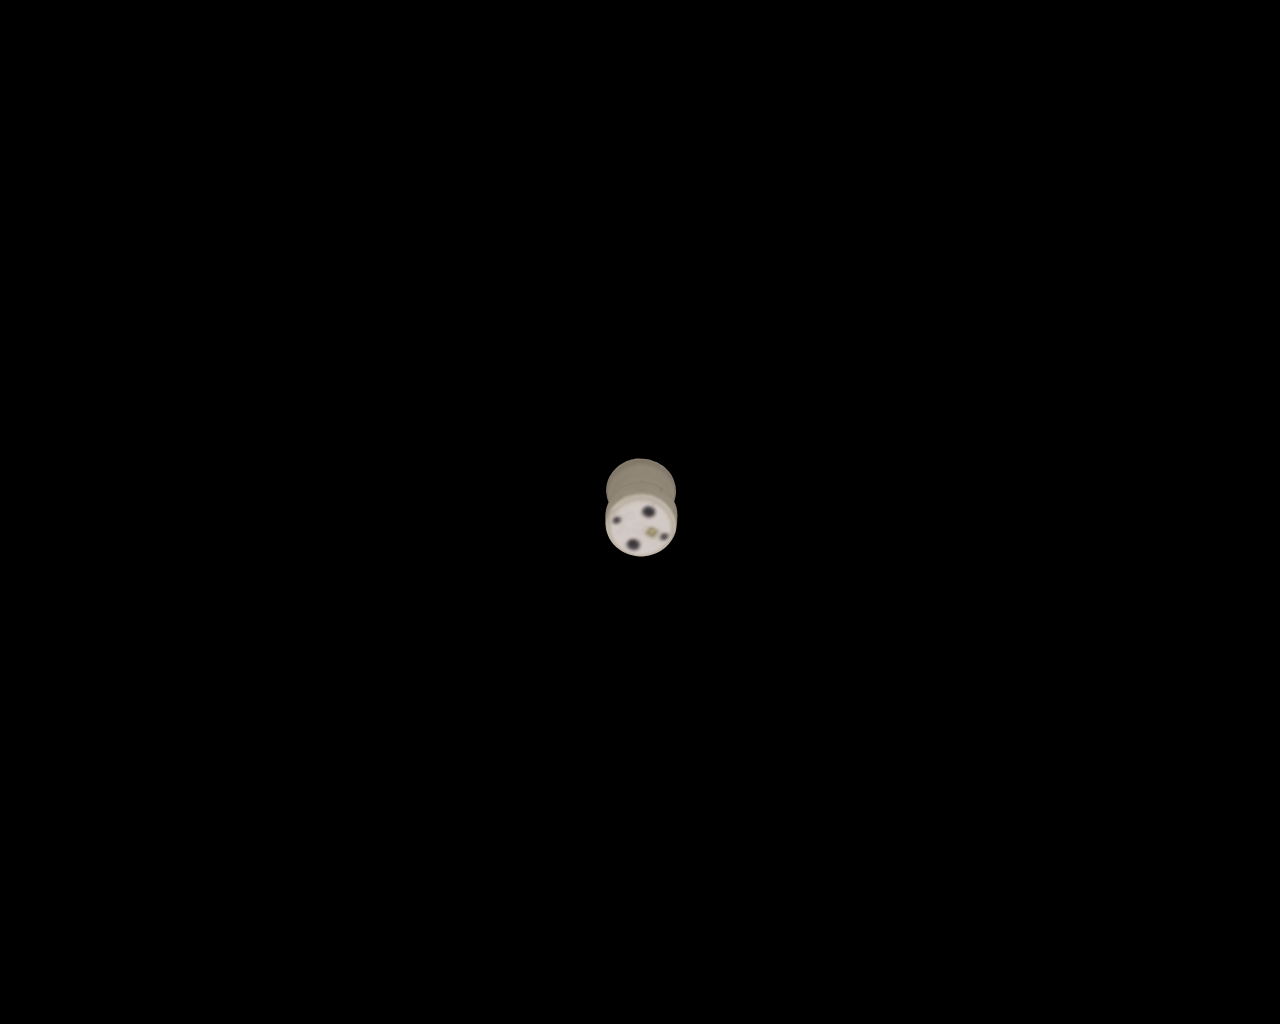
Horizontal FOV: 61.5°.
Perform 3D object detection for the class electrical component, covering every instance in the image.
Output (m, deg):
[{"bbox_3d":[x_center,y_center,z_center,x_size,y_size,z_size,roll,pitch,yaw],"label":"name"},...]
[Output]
[{"bbox_3d":[0.001,-0.003,0.650,0.045,0.044,0.055,0,25,0],"label":"electrical component"}]
